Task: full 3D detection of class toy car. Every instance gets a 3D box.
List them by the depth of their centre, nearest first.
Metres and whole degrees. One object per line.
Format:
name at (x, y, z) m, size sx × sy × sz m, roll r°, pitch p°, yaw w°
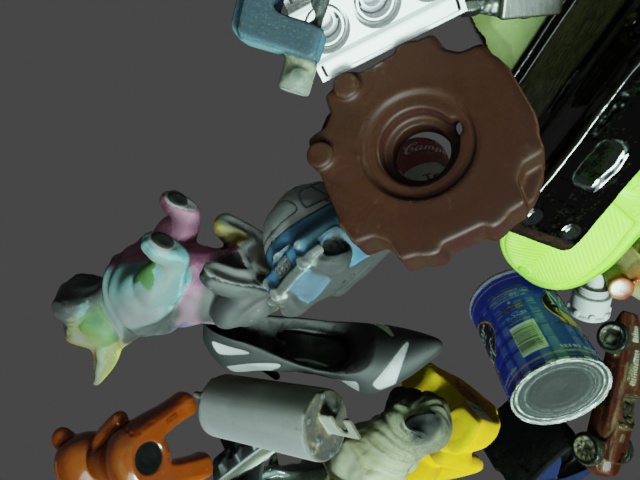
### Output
toy car at (-0.001, -0.002, 0.509) m, size 0.103 × 0.161 × 0.109 m, roll 51°, pitch 126°, yaw 15°
toy car at (0.367, 0.189, 0.658) m, size 0.089 × 0.053 × 0.202 m, roll 18°, pitch 87°, yaw -32°

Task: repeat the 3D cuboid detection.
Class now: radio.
radio at (0.214, -0.112, 0.437) m, size 0.073 × 0.131 × 0.229 m, roll 17°, pitch 122°, yaw -18°

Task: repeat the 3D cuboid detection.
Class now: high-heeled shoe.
high-heeled shoe at (-0.002, 0.106, 0.594) m, size 0.249 × 0.086 × 0.145 m, roll -16°, pitch 134°, yaw 19°

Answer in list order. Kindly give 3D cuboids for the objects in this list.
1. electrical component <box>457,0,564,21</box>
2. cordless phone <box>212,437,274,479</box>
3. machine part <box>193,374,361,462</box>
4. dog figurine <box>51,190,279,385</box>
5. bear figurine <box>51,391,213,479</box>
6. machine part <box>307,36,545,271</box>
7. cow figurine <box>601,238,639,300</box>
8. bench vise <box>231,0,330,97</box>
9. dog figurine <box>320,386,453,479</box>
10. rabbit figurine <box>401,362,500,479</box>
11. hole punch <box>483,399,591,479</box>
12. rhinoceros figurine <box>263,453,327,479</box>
electrical component at (0.164, -0.210, 0.416) m, size 0.102 × 0.045 × 0.078 m, roll -1°, pitch 124°, yaw -5°
cordless phone at (-0.077, 0.297, 0.669) m, size 0.088 × 0.184 × 0.146 m, roll 38°, pitch 114°, yaw -22°
machine part at (-0.058, 0.200, 0.616) m, size 0.243 × 0.079 × 0.079 m, roll -4°, pitch 133°, yaw 37°
dog figurine at (-0.159, 0.066, 0.549) m, size 0.191 × 0.108 × 0.219 m, roll 26°, pitch 123°, yaw -24°
bear figurine at (-0.253, 0.278, 0.696) m, size 0.196 × 0.120 × 0.132 m, roll -23°, pitch 172°, yaw 41°
machine part at (0.079, -0.067, 0.413) m, size 0.179 × 0.179 × 0.056 m, roll -26°, pitch 163°, yaw 13°
cow figurine at (0.393, 0.044, 0.585) m, size 0.195 × 0.127 × 0.085 m, roll 25°, pitch 118°, yaw -4°
bench vise at (-0.005, -0.210, 0.309) m, size 0.224 × 0.129 × 0.240 m, roll 16°, pitch 99°, yaw 0°
dog figurine at (0.081, 0.262, 0.630) m, size 0.191 × 0.121 × 0.172 m, roll -23°, pitch 136°, yaw 14°
rabbit figurine at (0.146, 0.264, 0.709) m, size 0.173 × 0.122 × 0.162 m, roll -52°, pitch 139°, yaw 6°
hole punch at (0.291, 0.280, 0.729) m, size 0.116 × 0.142 × 0.092 m, roll -46°, pitch 122°, yaw 11°
rhinoceros figurine at (-0.040, 0.356, 0.773) m, size 0.190 × 0.073 × 0.112 m, roll -18°, pitch 133°, yaw 15°
